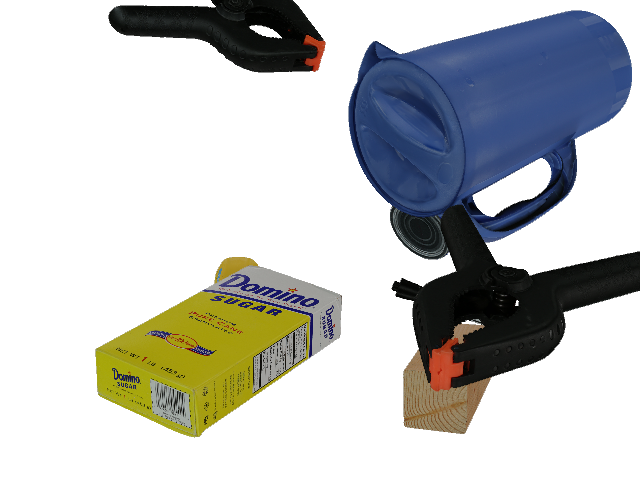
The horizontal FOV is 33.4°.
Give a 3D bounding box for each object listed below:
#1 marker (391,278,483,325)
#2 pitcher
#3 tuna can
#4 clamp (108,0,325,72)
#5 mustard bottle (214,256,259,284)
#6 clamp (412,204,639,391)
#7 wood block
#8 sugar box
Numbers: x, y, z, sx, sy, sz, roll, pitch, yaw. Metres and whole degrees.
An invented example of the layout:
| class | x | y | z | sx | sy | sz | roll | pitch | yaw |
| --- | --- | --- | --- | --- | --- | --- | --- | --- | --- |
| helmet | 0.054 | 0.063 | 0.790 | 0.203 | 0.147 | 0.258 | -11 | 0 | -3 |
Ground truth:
| class | x | y | z | sx | sy | sz | roll | pitch | yaw |
| --- | --- | --- | --- | --- | --- | --- | --- | --- | --- |
| marker | 0.127 | 0.062 | 1.020 | 0.121 | 0.020 | 0.020 | 18 | 1 | 4 |
| pitcher | 0.158 | -0.109 | 0.907 | 0.242 | 0.149 | 0.145 | -23 | 34 | -33 |
| tuna can | 0.122 | -0.021 | 1.226 | 0.086 | 0.086 | 0.033 | 0 | 34 | 49 |
| clamp | -0.074 | -0.193 | 0.874 | 0.171 | 0.120 | 0.039 | 19 | -26 | -5 |
| mustard bottle | -0.091 | 0.073 | 1.166 | 0.058 | 0.096 | 0.191 | -1 | 28 | -1 |
| clamp | 0.113 | 0.032 | 0.695 | 0.165 | 0.036 | 0.209 | 17 | 31 | 33 |
| wood block | 0.190 | 0.196 | 1.563 | 0.091 | 0.090 | 0.205 | 4 | 16 | 18 |
| sugar box | -0.070 | 0.074 | 0.784 | 0.093 | 0.048 | 0.175 | 17 | 31 | 30 |
